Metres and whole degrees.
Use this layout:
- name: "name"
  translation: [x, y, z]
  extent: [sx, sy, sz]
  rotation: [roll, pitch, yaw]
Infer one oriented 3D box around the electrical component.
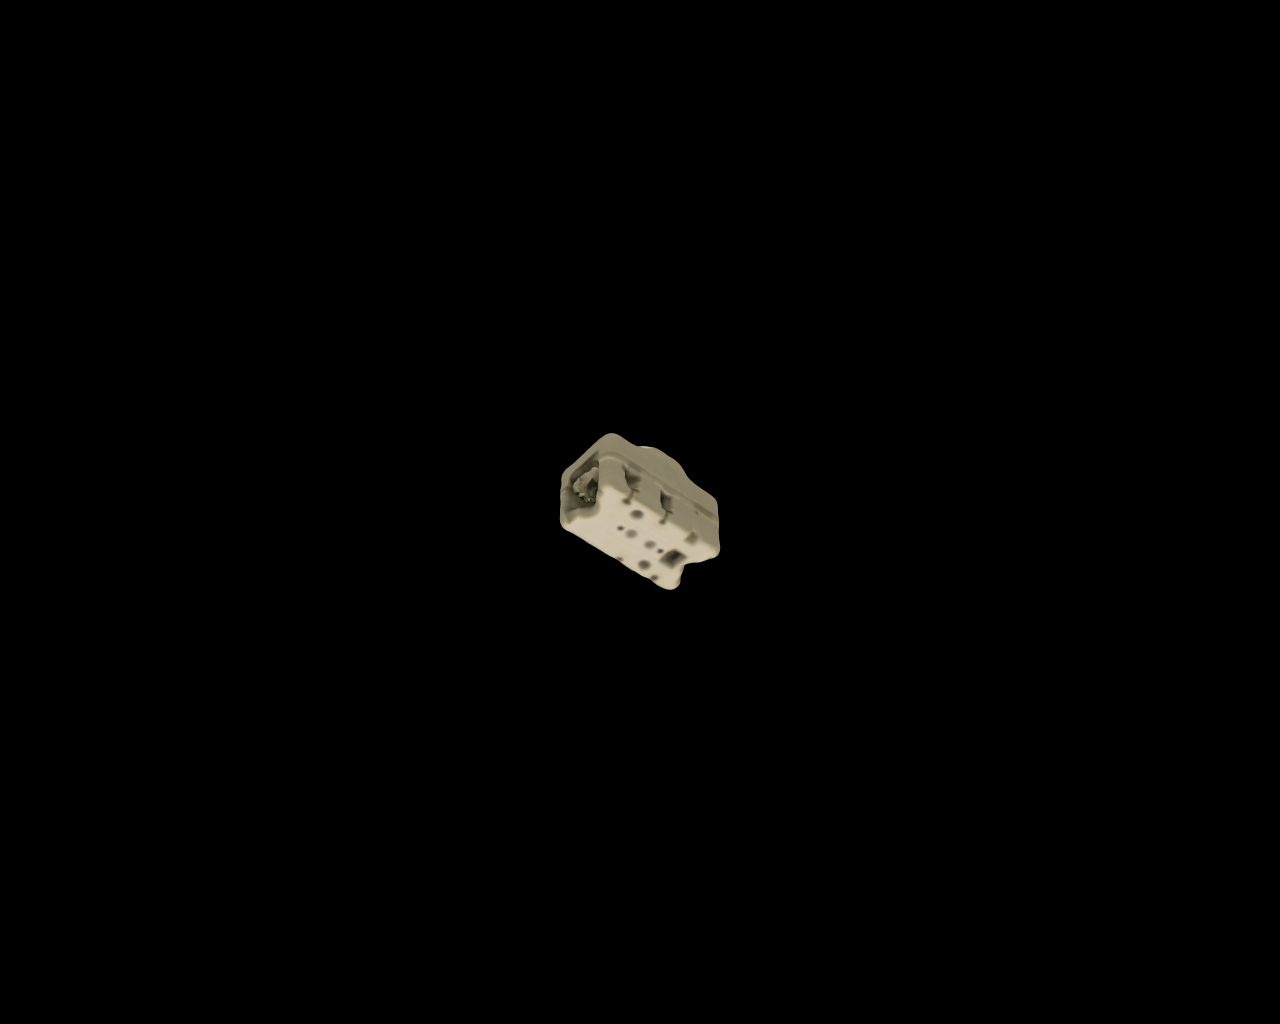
- name: "electrical component"
  translation: [0.001, -0.003, 0.650]
  extent: [0.089, 0.056, 0.050]
  rotation: [32, -54, -27]
